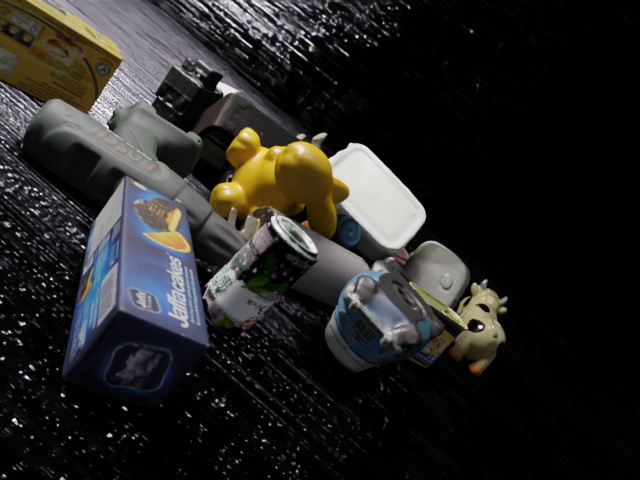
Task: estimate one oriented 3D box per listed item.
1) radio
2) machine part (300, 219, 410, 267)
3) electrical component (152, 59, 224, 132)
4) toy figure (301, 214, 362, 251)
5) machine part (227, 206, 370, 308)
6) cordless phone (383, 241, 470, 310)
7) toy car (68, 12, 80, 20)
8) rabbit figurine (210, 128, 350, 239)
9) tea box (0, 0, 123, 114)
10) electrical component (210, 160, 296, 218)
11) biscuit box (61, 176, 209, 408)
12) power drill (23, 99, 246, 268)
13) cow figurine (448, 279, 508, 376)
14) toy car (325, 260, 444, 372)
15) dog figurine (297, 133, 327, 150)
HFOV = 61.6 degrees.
[{"bbox_3d":[-0.089,-0.122,0.844,0.229,0.073,0.131,32,-27,-25],"label":"radio"},{"bbox_3d":[0.063,0.005,0.950,0.201,0.087,0.201,32,14,-34],"label":"machine part"},{"bbox_3d":[-0.211,-0.221,0.852,0.058,0.134,0.115,38,14,-1],"label":"electrical component"},{"bbox_3d":[-0.001,-0.004,0.776,0.058,0.064,0.154,15,-15,-30],"label":"toy figure"},{"bbox_3d":[-0.018,0.027,0.661,0.243,0.079,0.079,29,16,-39],"label":"machine part"},{"bbox_3d":[0.143,0.053,0.813,0.089,0.146,0.184,30,-13,41],"label":"cordless phone"},{"bbox_3d":[-0.372,-0.276,0.723,0.056,0.073,0.202,38,13,-6],"label":"toy car"},{"bbox_3d":[-0.040,-0.064,0.671,0.162,0.122,0.173,33,-24,-21],"label":"rabbit figurine"},{"bbox_3d":[-0.329,-0.225,0.614,0.169,0.098,0.068,29,17,-44],"label":"tea box"},{"bbox_3d":[-0.091,-0.069,0.781,0.119,0.048,0.075,31,51,-26],"label":"electrical component"},{"bbox_3d":[-0.129,0.025,0.384,0.062,0.059,0.203,32,15,-30],"label":"biscuit box"},{"bbox_3d":[-0.175,-0.067,0.569,0.232,0.086,0.207,32,22,-19],"label":"power drill"},{"bbox_3d":[0.291,0.151,0.989,0.085,0.127,0.195,41,15,-3],"label":"cow figurine"},{"bbox_3d":[0.059,0.094,0.578,0.109,0.103,0.161,47,19,11],"label":"toy car"},{"bbox_3d":[-0.029,-0.124,1.191,0.173,0.121,0.190,11,-46,46],"label":"dog figurine"}]
